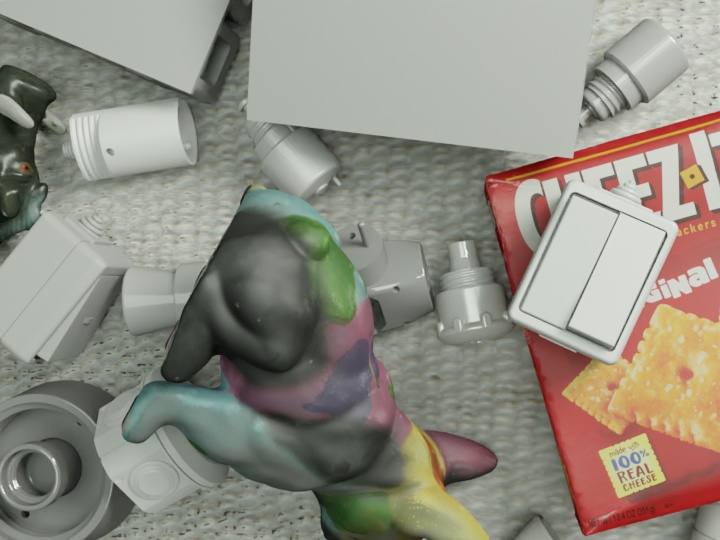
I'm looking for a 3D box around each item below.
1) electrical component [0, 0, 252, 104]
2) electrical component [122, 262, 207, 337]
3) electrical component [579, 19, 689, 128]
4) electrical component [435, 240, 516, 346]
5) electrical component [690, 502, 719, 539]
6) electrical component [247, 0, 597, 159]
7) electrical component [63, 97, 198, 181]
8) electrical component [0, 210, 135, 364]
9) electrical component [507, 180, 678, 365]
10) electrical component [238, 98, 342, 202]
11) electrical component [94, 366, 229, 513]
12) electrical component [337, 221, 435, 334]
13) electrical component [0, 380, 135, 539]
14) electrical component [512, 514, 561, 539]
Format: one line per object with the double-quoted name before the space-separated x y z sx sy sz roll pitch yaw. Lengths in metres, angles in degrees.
"electrical component" -0.161 -0.189 0.677 0.186 0.060 0.105 23 92 7
"electrical component" -0.116 0.018 0.675 0.055 0.045 0.045 -4 88 6
"electrical component" 0.160 -0.116 0.647 0.078 0.040 0.040 -40 85 5
"electrical component" 0.067 0.014 0.654 0.048 0.048 0.062 -10 81 6
"electrical component" 0.257 0.188 0.623 0.138 0.052 0.073 17 91 7
"electrical component" 0.036 -0.131 0.614 0.186 0.060 0.105 8 107 11
"electrical component" -0.148 -0.082 0.682 0.081 0.043 0.043 -8 88 7
"electrical component" -0.186 0.008 0.675 0.061 0.062 0.096 40 93 6
"electrical component" 0.125 -0.004 0.568 0.062 0.061 0.096 25 92 10
"electrical component" -0.046 -0.076 0.671 0.040 0.040 0.078 -41 84 4
"electrical component" -0.120 0.104 0.657 0.051 0.080 0.080 -31 85 10
"electrical component" 0.000 0.000 0.648 0.077 0.079 0.043 -12 47 7
"electrical component" -0.196 0.125 0.674 0.108 0.060 0.108 0 89 7
"electrical component" 0.098 0.180 0.646 0.055 0.045 0.045 -36 85 5
